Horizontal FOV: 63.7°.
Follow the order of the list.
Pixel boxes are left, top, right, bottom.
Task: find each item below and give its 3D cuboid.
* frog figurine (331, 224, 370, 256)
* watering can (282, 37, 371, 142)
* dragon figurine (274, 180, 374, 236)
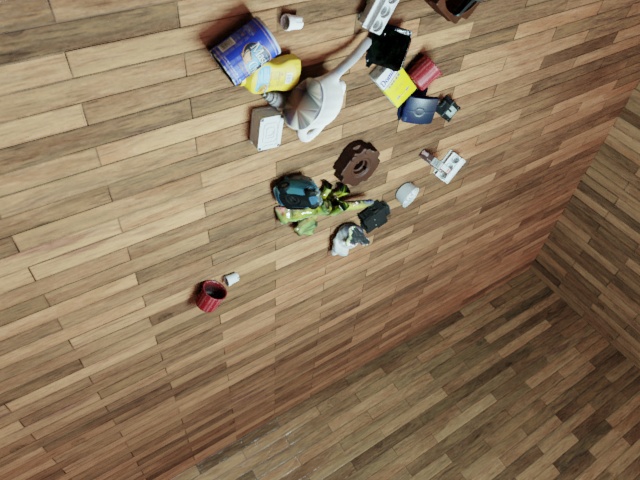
[{"bbox_3d":[0.106,0.000,2.109,0.139,0.122,0.158,-25,-178,-36],"label":"frog figurine"},{"bbox_3d":[0.015,-0.422,1.454,0.341,0.105,0.227,-59,165,27],"label":"watering can"},{"bbox_3d":[0.006,-0.096,1.898,0.409,0.124,0.239,7,142,-47],"label":"dragon figurine"}]
